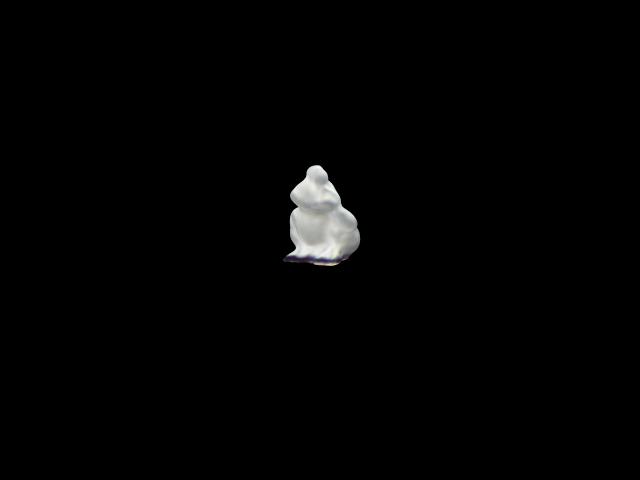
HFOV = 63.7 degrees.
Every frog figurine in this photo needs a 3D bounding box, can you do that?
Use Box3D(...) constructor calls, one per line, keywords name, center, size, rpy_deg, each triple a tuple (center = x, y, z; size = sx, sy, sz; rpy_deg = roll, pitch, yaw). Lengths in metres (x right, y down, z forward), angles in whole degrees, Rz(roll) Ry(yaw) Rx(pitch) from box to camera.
Box3D(name="frog figurine", center=(0.003, -0.043, 0.850), size=(0.123, 0.159, 0.137), rpy_deg=(-3, 5, -30))
